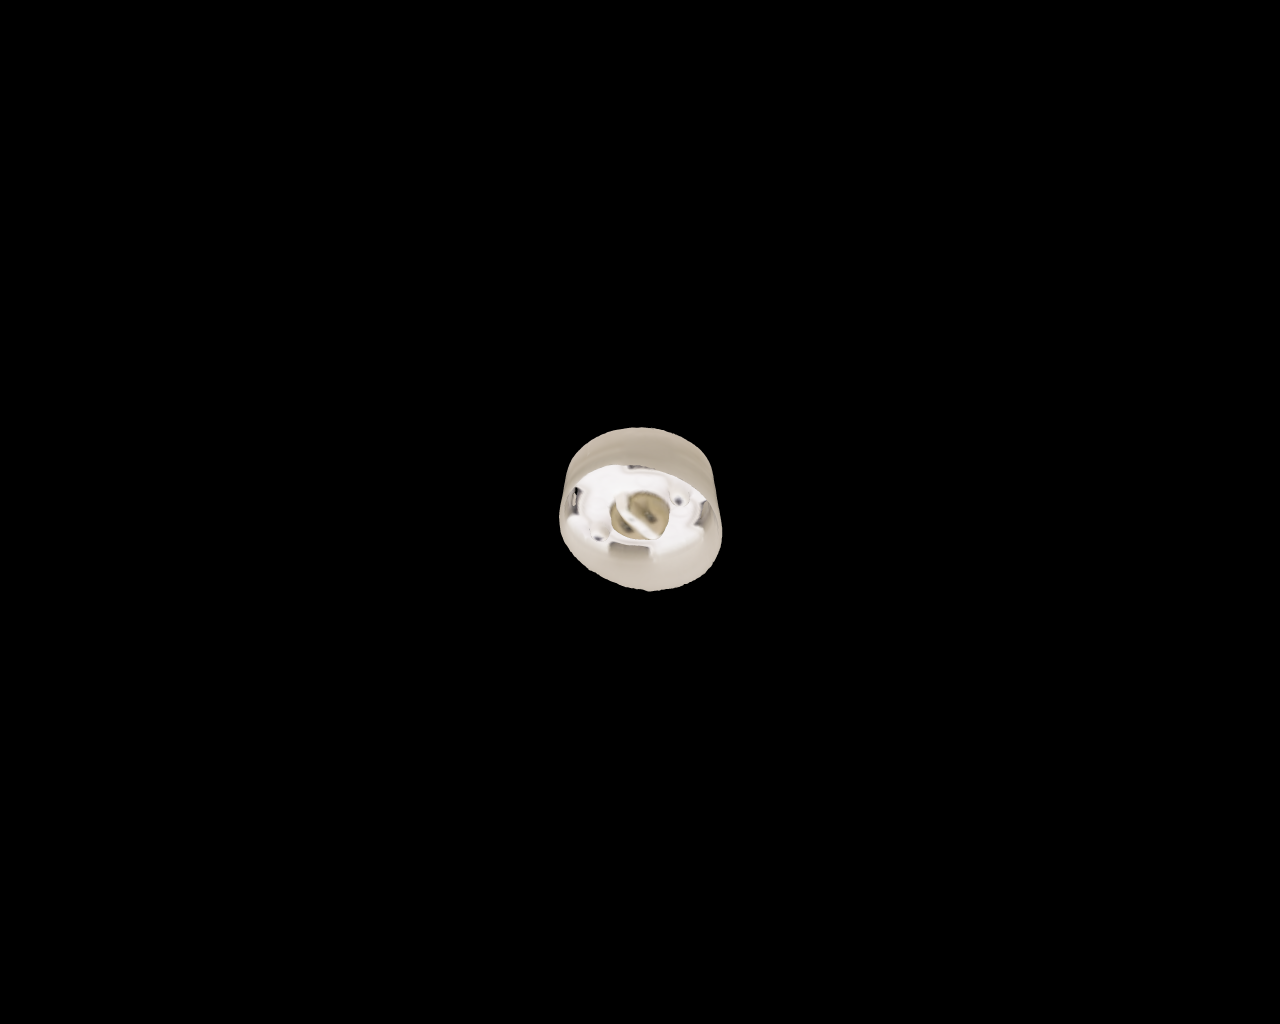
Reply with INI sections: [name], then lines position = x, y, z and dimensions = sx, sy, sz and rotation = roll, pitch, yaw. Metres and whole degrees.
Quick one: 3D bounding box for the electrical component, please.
[electrical component]
position = 0.001, -0.003, 0.650
dimensions = 0.099, 0.064, 0.099
rotation = 0, -39, 0
